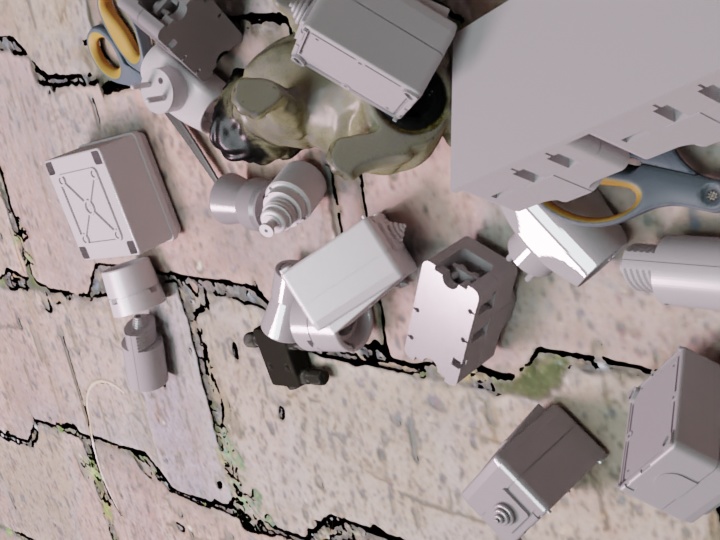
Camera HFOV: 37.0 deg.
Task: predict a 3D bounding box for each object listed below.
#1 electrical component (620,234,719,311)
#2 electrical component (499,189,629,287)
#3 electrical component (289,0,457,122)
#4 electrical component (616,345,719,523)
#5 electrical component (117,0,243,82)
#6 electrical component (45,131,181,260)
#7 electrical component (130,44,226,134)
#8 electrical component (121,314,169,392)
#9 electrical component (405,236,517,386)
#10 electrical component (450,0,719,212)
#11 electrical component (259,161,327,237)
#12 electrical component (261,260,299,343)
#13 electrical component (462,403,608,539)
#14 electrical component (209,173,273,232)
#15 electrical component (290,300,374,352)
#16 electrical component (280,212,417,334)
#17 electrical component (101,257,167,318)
[{"bbox_3d":[0.195,0.001,0.647,0.081,0.043,0.043,6,117,43],"label":"electrical component"},{"bbox_3d":[0.123,-0.022,0.705,0.077,0.044,0.079,49,138,12],"label":"electrical component"},{"bbox_3d":[0.004,-0.146,0.659,0.096,0.061,0.062,30,169,-6],"label":"electrical component"},{"bbox_3d":[0.206,0.098,0.668,0.061,0.096,0.061,27,137,-5],"label":"electrical component"},{"bbox_3d":[-0.140,-0.195,0.831,0.056,0.050,0.089,40,180,21],"label":"electrical component"},{"bbox_3d":[-0.238,-0.070,1.035,0.109,0.056,0.108,-4,110,47],"label":"electrical component"},{"bbox_3d":[-0.152,-0.149,0.882,0.077,0.079,0.043,42,124,20],"label":"electrical component"},{"bbox_3d":[-0.227,0.082,1.125,0.043,0.043,0.081,23,128,35],"label":"electrical component"},{"bbox_3d":[0.075,0.028,0.776,0.050,0.056,0.089,33,133,27],"label":"electrical component"},{"bbox_3d":[0.135,-0.110,0.587,0.186,0.060,0.105,-22,59,49],"label":"electrical component"},{"bbox_3d":[-0.057,-0.053,0.848,0.040,0.078,0.040,15,133,17],"label":"electrical component"},{"bbox_3d":[-0.060,0.024,0.923,0.044,0.044,0.065,32,128,28],"label":"electrical component"},{"bbox_3d":[0.119,0.148,0.773,0.061,0.096,0.061,46,138,15],"label":"electrical component"},{"bbox_3d":[-0.092,-0.056,0.904,0.055,0.045,0.045,14,122,40],"label":"electrical component"},{"bbox_3d":[-0.022,0.041,0.885,0.047,0.055,0.055,2,115,41],"label":"electrical component"},{"bbox_3d":[0.000,0.000,0.812,0.096,0.062,0.061,-33,87,14],"label":"electrical component"},{"bbox_3d":[-0.228,0.016,1.080,0.055,0.055,0.047,-7,105,47],"label":"electrical component"}]
